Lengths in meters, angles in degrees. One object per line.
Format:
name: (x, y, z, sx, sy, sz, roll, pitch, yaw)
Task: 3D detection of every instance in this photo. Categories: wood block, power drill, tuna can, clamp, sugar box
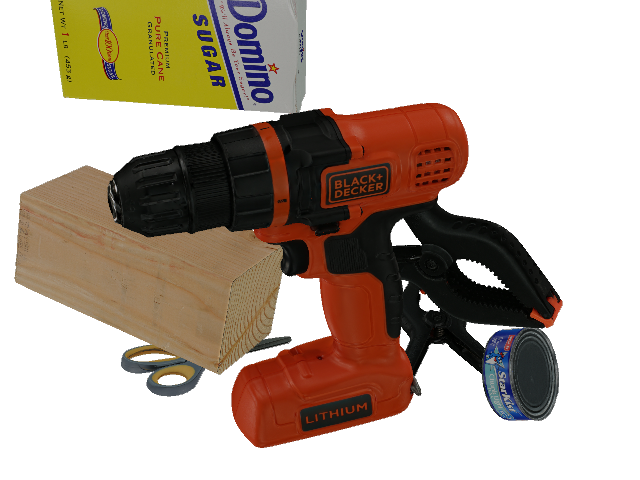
wood block: (-0.144, 0.020, 0.893, 0.206, 0.090, 0.090, 21, 27, 20)
power drill: (-0.014, 0.022, 0.567, 0.184, 0.188, 0.057, -10, 36, -15)
tuna can: (0.184, 0.123, 0.982, 0.034, 0.086, 0.085, -9, -6, 40)
clamp: (0.138, 0.100, 1.170, 0.120, 0.171, 0.039, 6, -44, -5)
sugar box: (-0.099, -0.144, 0.764, 0.176, 0.093, 0.048, 5, 34, 8)
clamp: (0.089, 0.000, 0.819, 0.210, 0.165, 0.036, 24, 44, 15)

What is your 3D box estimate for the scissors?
scissors: (-0.114, 0.135, 1.162, 0.201, 0.016, 0.096, -1, 27, -20)
